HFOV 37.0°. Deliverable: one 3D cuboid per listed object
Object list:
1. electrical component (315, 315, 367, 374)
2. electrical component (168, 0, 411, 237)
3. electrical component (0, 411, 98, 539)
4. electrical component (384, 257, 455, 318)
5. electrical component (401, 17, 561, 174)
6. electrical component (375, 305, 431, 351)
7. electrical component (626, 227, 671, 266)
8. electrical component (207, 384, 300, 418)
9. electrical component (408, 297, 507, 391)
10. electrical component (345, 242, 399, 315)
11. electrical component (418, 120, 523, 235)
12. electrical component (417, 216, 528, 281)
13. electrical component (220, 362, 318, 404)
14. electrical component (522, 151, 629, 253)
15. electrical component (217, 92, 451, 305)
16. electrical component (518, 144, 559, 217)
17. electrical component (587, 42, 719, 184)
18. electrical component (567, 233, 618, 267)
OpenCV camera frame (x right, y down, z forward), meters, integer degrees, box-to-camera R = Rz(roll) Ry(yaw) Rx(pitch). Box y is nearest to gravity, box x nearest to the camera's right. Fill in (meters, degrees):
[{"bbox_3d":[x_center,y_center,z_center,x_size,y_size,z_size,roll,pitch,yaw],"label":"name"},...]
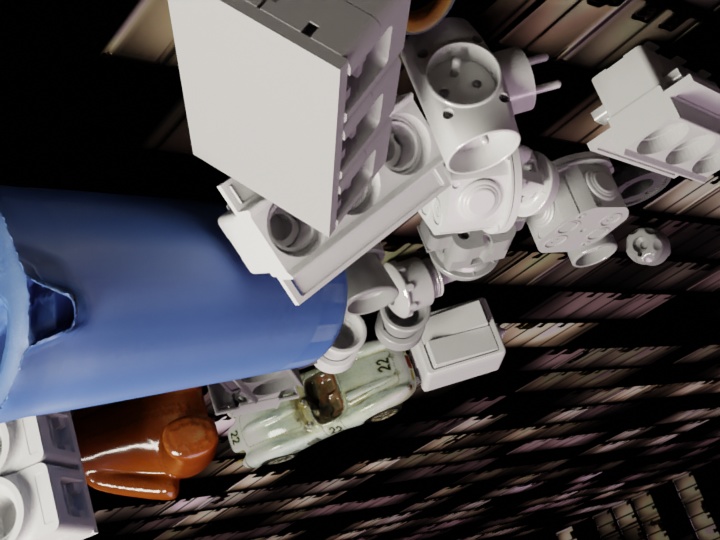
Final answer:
[{"bbox_3d":[-0.021,0.063,0.952,0.045,0.045,0.055,-12,157,-17],"label":"electrical component"},{"bbox_3d":[-0.032,-0.093,0.509,0.061,0.089,0.150,-54,169,-22],"label":"electrical component"},{"bbox_3d":[-0.259,0.131,0.776,0.089,0.150,0.062,-23,159,10],"label":"electrical component"},{"bbox_3d":[0.051,0.009,0.888,0.062,0.048,0.048,-19,159,-19],"label":"electrical component"},{"bbox_3d":[0.072,-0.102,0.600,0.079,0.077,0.044,-17,158,-8],"label":"electrical component"},{"bbox_3d":[0.037,0.044,0.953,0.045,0.045,0.055,-15,158,-12],"label":"electrical component"},{"bbox_3d":[0.276,-0.021,1.013,0.035,0.035,0.061,-33,156,30],"label":"electrical component"},{"bbox_3d":[-0.096,0.100,0.981,0.081,0.042,0.063,-10,153,-23],"label":"electrical component"},{"bbox_3d":[0.097,0.068,1.037,0.096,0.061,0.061,-16,158,-8],"label":"electrical component"},{"bbox_3d":[0.000,0.000,0.807,0.045,0.055,0.045,-16,157,-7],"label":"electrical component"},{"bbox_3d":[0.068,-0.061,0.691,0.051,0.080,0.080,-7,155,-16],"label":"electrical component"},{"bbox_3d":[0.082,-0.027,0.809,0.078,0.058,0.057,-14,154,-14],"label":"electrical component"},{"bbox_3d":[-0.086,0.057,0.859,0.079,0.063,0.121,-20,158,0],"label":"electrical component"},{"bbox_3d":[0.162,-0.052,0.825,0.080,0.051,0.080,-16,158,-7],"label":"electrical component"},{"bbox_3d":[-0.017,-0.047,0.619,0.121,0.078,0.063,-39,-165,-23],"label":"electrical component"},{"bbox_3d":[0.107,-0.064,0.761,0.055,0.048,0.066,10,145,-37],"label":"electrical component"},{"bbox_3d":[0.211,-0.105,0.726,0.079,0.063,0.121,-35,153,34],"label":"electrical component"},{"bbox_3d":[0.188,-0.031,0.900,0.040,0.046,0.040,-16,158,-7],"label":"electrical component"}]
